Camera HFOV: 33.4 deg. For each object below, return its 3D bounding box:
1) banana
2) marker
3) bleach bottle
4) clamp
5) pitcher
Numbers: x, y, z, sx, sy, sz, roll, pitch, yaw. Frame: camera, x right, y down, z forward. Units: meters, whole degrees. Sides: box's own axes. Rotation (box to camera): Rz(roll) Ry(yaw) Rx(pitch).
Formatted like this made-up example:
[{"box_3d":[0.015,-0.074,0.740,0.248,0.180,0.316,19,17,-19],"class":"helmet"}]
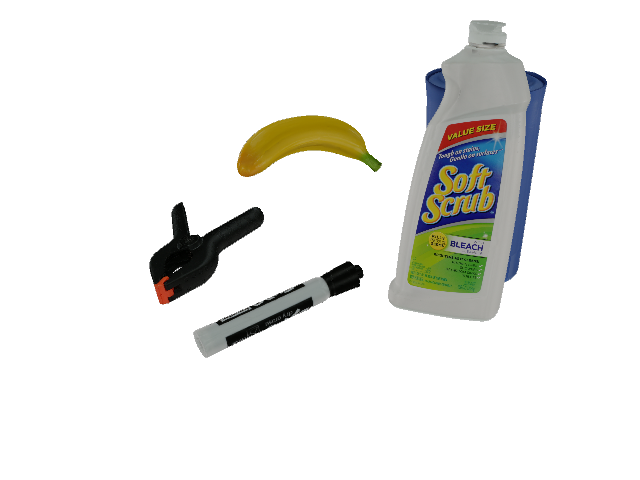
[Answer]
[{"box_3d":[-0.018,-0.102,1.128,0.197,0.037,0.070,-7,49,-41],"class":"banana"},{"box_3d":[-0.025,0.043,0.700,0.121,0.020,0.020,-24,8,-18],"class":"marker"},{"box_3d":[0.121,-0.061,0.914,0.103,0.251,0.068,9,18,14],"class":"bleach bottle"},{"box_3d":[-0.137,0.009,1.239,0.120,0.039,0.171,-6,38,19],"class":"clamp"},{"box_3d":[0.177,-0.070,1.216,0.149,0.243,0.145,-9,25,-22],"class":"pitcher"}]
